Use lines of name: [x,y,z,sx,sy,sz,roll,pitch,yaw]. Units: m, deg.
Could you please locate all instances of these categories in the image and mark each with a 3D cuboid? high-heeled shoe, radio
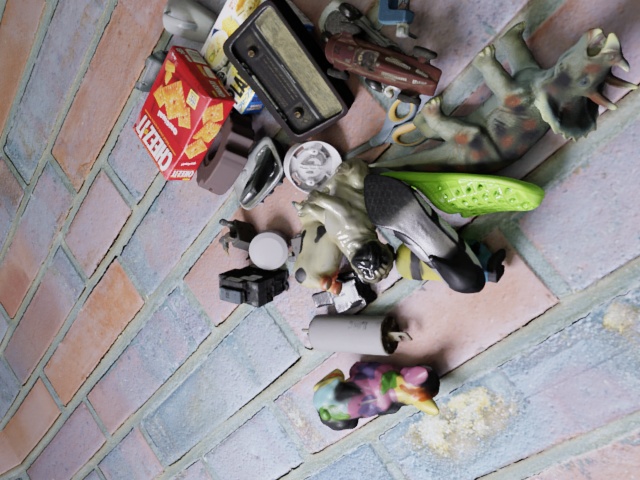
high-heeled shoe: [0.169,-0.016,0.858,0.086,0.145,0.249,-49,46,22]
radio: [-0.055,-0.295,0.952,0.131,0.073,0.229,-29,108,29]

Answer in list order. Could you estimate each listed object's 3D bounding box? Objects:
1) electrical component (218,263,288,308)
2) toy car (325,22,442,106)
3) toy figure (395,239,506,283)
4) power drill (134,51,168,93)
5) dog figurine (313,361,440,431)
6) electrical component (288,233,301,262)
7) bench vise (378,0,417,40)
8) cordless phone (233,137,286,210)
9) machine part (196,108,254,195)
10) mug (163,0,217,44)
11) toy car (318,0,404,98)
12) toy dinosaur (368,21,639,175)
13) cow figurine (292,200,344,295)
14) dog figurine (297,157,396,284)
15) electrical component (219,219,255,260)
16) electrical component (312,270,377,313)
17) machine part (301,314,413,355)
electrical component: [-0.150,0.097,1.145,0.115,0.134,0.058,7,107,35]
toy car: [0.095,-0.281,0.857,0.202,0.053,0.089,29,114,23]
toy figure: [0.214,0.034,0.905,0.180,0.089,0.082,9,102,35]
power drill: [-0.316,-0.297,1.185,0.207,0.086,0.232,48,123,19]
dog figurine: [0.115,0.285,0.996,0.219,0.191,0.108,-19,86,52]
electrical component: [-0.034,0.017,1.112,0.094,0.021,0.063,-15,94,37]
bench vise: [0.120,-0.437,0.824,0.224,0.129,0.240,13,106,34]
cordless phone: [-0.129,-0.102,1.038,0.088,0.184,0.146,39,126,-14]
machine part: [-0.198,-0.183,1.096,0.179,0.056,0.179,-34,47,46]
mug: [-0.259,-0.444,1.093,0.107,0.109,0.080,26,112,11]
toy car: [0.077,-0.329,0.920,0.202,0.056,0.073,47,122,12]
toy dinosaur: [0.262,-0.171,0.803,0.192,0.131,0.405,50,134,2]
cow figurine: [-0.002,-0.003,1.028,0.127,0.085,0.195,11,84,27]
dog figurine: [0.079,-0.037,0.940,0.190,0.121,0.172,43,80,2]
electrical component: [-0.174,0.000,1.162,0.045,0.102,0.078,-41,56,28]
electrical component: [0.045,0.105,1.066,0.119,0.048,0.075,-25,88,37]
machine part: [0.065,0.184,1.056,0.243,0.079,0.079,-4,101,36]
